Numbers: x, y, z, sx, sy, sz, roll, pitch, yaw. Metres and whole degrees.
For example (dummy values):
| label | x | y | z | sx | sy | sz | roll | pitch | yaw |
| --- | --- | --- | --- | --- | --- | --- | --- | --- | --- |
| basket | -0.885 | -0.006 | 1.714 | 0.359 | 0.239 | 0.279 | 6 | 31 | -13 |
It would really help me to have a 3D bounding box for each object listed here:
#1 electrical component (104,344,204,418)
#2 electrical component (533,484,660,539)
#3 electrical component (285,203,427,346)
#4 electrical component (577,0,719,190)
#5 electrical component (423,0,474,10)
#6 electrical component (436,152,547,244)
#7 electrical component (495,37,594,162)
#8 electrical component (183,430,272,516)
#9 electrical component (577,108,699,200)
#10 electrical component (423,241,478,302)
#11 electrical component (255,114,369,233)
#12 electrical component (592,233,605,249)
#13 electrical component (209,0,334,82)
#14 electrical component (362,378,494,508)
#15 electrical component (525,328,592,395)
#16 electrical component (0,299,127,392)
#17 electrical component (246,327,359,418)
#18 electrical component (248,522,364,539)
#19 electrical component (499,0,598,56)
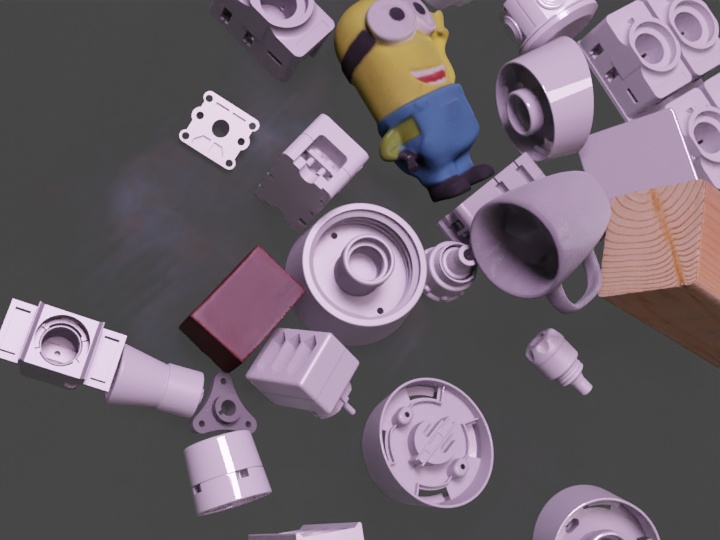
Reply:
| label | x | y | z | sx | sy | sz | roll | pitch | yaw |
| --- | --- | --- | --- | --- | --- | --- | --- | --- | --- |
| electrical component | -0.146 | 0.083 | 0.773 | 0.065 | 0.044 | 0.044 | 18 | 68 | -19 |
| electrical component | 0.188 | 0.223 | 0.853 | 0.099 | 0.064 | 0.099 | 1 | 83 | -9 |
| electrical component | 0.000 | 0.000 | 0.835 | 0.108 | 0.060 | 0.108 | 4 | 73 | -14 |
| electrical component | 0.303 | -0.167 | 1.004 | 0.105 | 0.060 | 0.186 | -31 | 86 | -25 |
| electrical component | 0.094 | -0.275 | 0.960 | 0.095 | 0.059 | 0.053 | -28 | 85 | -25 |
| electrical component | 0.119 | -0.047 | 0.905 | 0.089 | 0.050 | 0.055 | -39 | 89 | -26 |
| electrical component | 0.162 | -0.144 | 0.927 | 0.064 | 0.099 | 0.099 | -22 | 82 | -18 |
| electrical component | -0.096 | 0.144 | 0.765 | 0.055 | 0.055 | 0.047 | -12 | 75 | -23 |
| electrical component | 0.245 | -0.083 | 0.944 | 0.100 | 0.048 | 0.099 | -18 | 79 | 12 |
| electrical component | 0.075 | -0.003 | 0.868 | 0.048 | 0.062 | 0.048 | 6 | 72 | -18 |
| electrical component | -0.036 | -0.076 | 0.834 | 0.050 | 0.089 | 0.055 | 43 | 65 | -4 |
| electrical component | 0.183 | -0.030 | 0.912 | 0.040 | 0.078 | 0.040 | 13 | 67 | -32 |
| electrical component | -0.072 | -0.210 | 0.881 | 0.089 | 0.056 | 0.050 | 44 | 64 | -3 |
| electrical component | 0.052 | 0.132 | 0.817 | 0.099 | 0.064 | 0.099 | 6 | 72 | -19 |
| electrical component | 0.168 | 0.079 | 0.893 | 0.061 | 0.035 | 0.035 | 45 | 64 | -5 |
| electrical component | -0.209 | 0.055 | 0.744 | 0.081 | 0.064 | 0.042 | 21 | 67 | -14 |
| electrical component | -0.032 | 0.085 | 0.805 | 0.076 | 0.066 | 0.047 | 48 | 60 | -33 |
| electrical component | -0.036 | 0.207 | 0.730 | 0.079 | 0.121 | 0.063 | -5 | 78 | -22 |
| electrical component | 0.168 | -0.229 | 0.964 | 0.080 | 0.080 | 0.051 | -30 | 80 | -25 |
